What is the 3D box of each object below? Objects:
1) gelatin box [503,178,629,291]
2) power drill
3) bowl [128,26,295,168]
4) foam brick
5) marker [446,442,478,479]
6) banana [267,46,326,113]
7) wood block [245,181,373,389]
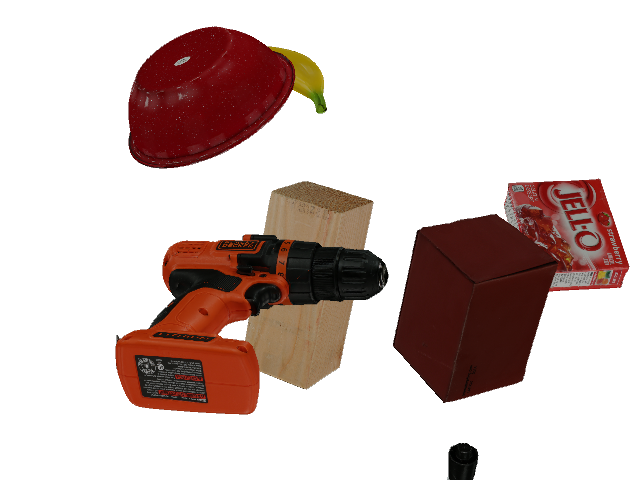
[{"bbox_3d":[0.182,-0.005,0.796,0.073,0.089,0.030,-2,-39,-3],"label":"gelatin box"},{"bbox_3d":[-0.054,0.055,0.794,0.185,0.057,0.187,0,24,17],"label":"power drill"},{"bbox_3d":[-0.105,-0.134,0.913,0.162,0.055,0.162,-18,38,14],"label":"bowl"},{"bbox_3d":[0.077,0.034,0.543,0.052,0.078,0.051,-10,38,-28],"label":"foam brick"},{"bbox_3d":[0.089,0.178,0.702,0.020,0.121,0.020,1,36,-1],"label":"marker"},{"bbox_3d":[-0.076,-0.178,1.118,0.198,0.037,0.069,11,44,19],"label":"banana"},{"bbox_3d":[-0.016,0.047,1.203,0.090,0.206,0.090,18,18,22],"label":"wood block"}]
